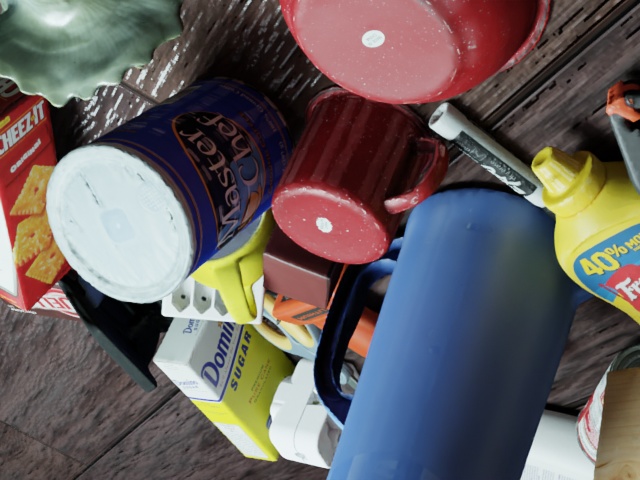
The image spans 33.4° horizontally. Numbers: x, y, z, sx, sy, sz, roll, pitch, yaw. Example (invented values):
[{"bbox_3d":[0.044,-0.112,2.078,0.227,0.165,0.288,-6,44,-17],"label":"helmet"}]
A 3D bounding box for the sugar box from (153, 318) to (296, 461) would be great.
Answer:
[{"bbox_3d":[-0.079,0.125,1.007,0.048,0.093,0.176,2,144,32],"label":"sugar box"}]

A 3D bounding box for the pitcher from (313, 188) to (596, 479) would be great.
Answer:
[{"bbox_3d":[0.076,0.095,0.699,0.145,0.242,0.149,31,147,-10],"label":"pitcher"}]

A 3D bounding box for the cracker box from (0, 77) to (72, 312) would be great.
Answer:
[{"bbox_3d":[-0.285,-0.061,0.837,0.164,0.072,0.214,27,142,16],"label":"cracker box"}]

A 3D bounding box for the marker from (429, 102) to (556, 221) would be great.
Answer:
[{"bbox_3d":[0.120,-0.045,0.671,0.121,0.020,0.020,35,148,-17],"label":"marker"}]

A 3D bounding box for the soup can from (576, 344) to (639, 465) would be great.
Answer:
[{"bbox_3d":[0.240,0.130,0.811,0.068,0.068,0.102,19,149,10],"label":"soup can"}]

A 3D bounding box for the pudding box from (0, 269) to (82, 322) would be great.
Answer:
[{"bbox_3d":[-0.281,0.041,1.073,0.114,0.039,0.090,8,146,25],"label":"pudding box"}]

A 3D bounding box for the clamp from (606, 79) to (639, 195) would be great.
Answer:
[{"bbox_3d":[0.234,-0.038,0.568,0.171,0.039,0.120,39,114,-9],"label":"clamp"}]

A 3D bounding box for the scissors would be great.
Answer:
[{"bbox_3d":[0.004,0.115,0.971,0.201,0.016,0.096,51,150,-17],"label":"scissors"}]

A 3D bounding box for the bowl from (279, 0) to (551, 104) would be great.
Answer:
[{"bbox_3d":[0.038,-0.124,0.571,0.162,0.055,0.162,18,149,11],"label":"bowl"}]

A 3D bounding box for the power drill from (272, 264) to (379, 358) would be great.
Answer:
[{"bbox_3d":[0.069,0.077,0.861,0.187,0.057,0.185,37,148,-21],"label":"power drill"}]

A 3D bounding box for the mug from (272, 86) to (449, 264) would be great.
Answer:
[{"bbox_3d":[0.029,-0.039,0.683,0.117,0.081,0.093,-1,141,36],"label":"mug"}]

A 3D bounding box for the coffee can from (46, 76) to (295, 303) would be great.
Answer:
[{"bbox_3d":[-0.091,-0.036,0.685,0.103,0.140,0.103,12,119,22],"label":"coffee can"}]

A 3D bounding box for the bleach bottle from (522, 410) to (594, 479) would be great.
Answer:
[{"bbox_3d":[0.187,0.181,0.939,0.251,0.068,0.102,16,148,19],"label":"bleach bottle"}]

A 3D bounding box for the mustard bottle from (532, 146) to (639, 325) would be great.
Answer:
[{"bbox_3d":[0.202,0.005,0.651,0.191,0.058,0.096,37,136,-18],"label":"mustard bottle"}]

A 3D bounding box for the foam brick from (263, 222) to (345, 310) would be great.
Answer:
[{"bbox_3d":[-0.005,0.001,0.775,0.051,0.078,0.053,19,150,7],"label":"foam brick"}]

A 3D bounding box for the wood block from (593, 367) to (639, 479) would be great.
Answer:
[{"bbox_3d":[0.279,0.122,0.633,0.090,0.090,0.207,36,144,-31],"label":"wood block"}]
